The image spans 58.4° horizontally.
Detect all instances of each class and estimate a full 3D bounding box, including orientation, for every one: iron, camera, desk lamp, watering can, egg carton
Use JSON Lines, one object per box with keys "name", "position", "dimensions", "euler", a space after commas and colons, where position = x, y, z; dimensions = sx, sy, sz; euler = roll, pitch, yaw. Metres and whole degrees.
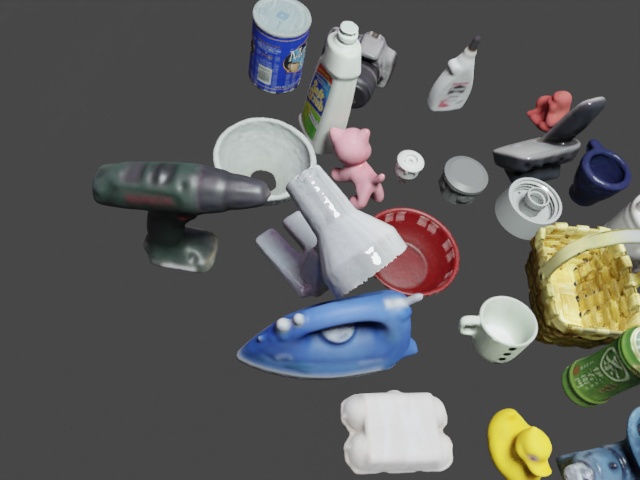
{"name": "iron", "position": [0.016, 0.121, 0.790], "dimensions": [0.259, 0.141, 0.118], "euler": [-7, 62, -15]}
{"name": "camera", "position": [0.065, -0.328, 1.085], "dimensions": [0.143, 0.101, 0.137], "euler": [20, 58, 1]}
{"name": "desk lamp", "position": [0.007, 0.003, 0.814], "dimensions": [0.118, 0.213, 0.203], "euler": [-36, 72, -26]}
{"name": "watering can", "position": [0.559, -0.024, 0.951], "dimensions": [0.101, 0.194, 0.173], "euler": [-1, 60, -11]}
{"name": "egg carton", "position": [0.102, 0.258, 0.769], "dimensions": [0.150, 0.069, 0.107], "euler": [1, 60, -10]}

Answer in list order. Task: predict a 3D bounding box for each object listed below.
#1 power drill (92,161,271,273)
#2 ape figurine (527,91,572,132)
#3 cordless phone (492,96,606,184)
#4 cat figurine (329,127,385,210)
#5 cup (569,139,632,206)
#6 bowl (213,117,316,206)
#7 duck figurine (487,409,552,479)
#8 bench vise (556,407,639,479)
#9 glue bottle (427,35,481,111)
{"name": "power drill", "position": [-0.189, -0.036, 0.801], "dimensions": [0.229, 0.208, 0.075], "euler": [9, 59, -6]}
{"name": "ape figurine", "position": [0.461, -0.258, 1.128], "dimensions": [0.076, 0.092, 0.078], "euler": [22, 58, 2]}
{"name": "cordless phone", "position": [0.409, -0.187, 1.022], "dimensions": [0.148, 0.185, 0.094], "euler": [-19, 65, -20]}
{"name": "cat figurine", "position": [0.065, -0.133, 0.961], "dimensions": [0.067, 0.118, 0.127], "euler": [-27, 68, -24]}
{"name": "cup", "position": [0.498, -0.117, 1.051], "dimensions": [0.092, 0.095, 0.117], "euler": [0, 60, -11]}
{"name": "bowl", "position": [-0.093, -0.116, 0.945], "dimensions": [0.167, 0.075, 0.167], "euler": [5, 59, -8]}
{"name": "duck figurine", "position": [0.280, 0.279, 0.783], "dimensions": [0.078, 0.086, 0.104], "euler": [-8, 62, -16]}
{"name": "bench vise", "position": [0.426, 0.286, 0.729], "dimensions": [0.208, 0.220, 0.121], "euler": [-25, 67, -23]}
{"name": "glue bottle", "position": [0.261, -0.312, 1.072], "dimensions": [0.078, 0.173, 0.037], "euler": [-13, 63, -18]}
